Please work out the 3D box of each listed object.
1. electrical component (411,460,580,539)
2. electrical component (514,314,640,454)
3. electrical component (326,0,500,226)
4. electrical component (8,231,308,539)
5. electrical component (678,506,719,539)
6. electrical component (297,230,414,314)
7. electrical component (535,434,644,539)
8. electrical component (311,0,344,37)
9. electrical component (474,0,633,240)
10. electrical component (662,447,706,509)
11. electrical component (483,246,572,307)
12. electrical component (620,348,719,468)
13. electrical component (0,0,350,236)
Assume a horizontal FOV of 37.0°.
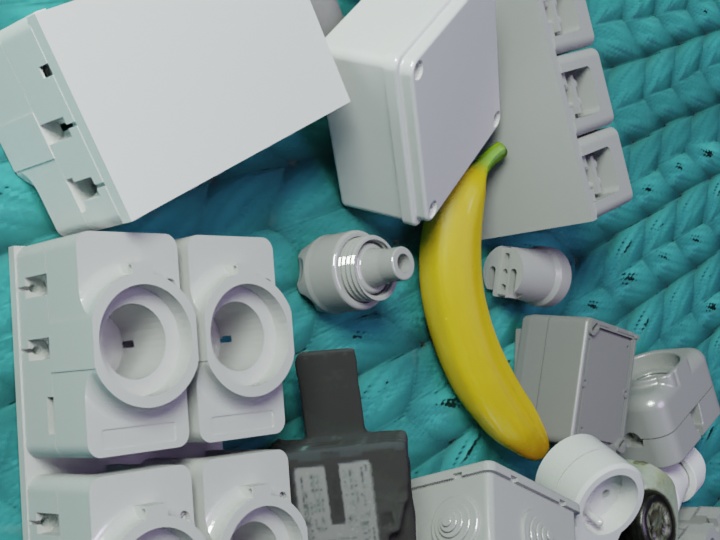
[{"bbox_3d":[0.061,0.147,0.583,0.100,0.100,0.048,31,49,-39],"label":"electrical component"},{"bbox_3d":[0.136,0.081,0.705,0.062,0.061,0.096,18,78,-44],"label":"electrical component"},{"bbox_3d":[0.031,-0.100,0.595,0.108,0.056,0.108,-54,148,-37],"label":"electrical component"},{"bbox_3d":[-0.084,0.079,0.466,0.105,0.060,0.186,1,83,-47],"label":"electrical component"},{"bbox_3d":[0.244,0.207,0.796,0.078,0.057,0.058,-35,109,-44],"label":"electrical component"},{"bbox_3d":[0.000,0.000,0.568,0.043,0.062,0.043,10,77,-46],"label":"electrical component"},{"bbox_3d":[0.112,0.162,0.653,0.052,0.074,0.138,14,103,-31],"label":"electrical component"},{"bbox_3d":[-0.027,-0.127,0.578,0.040,0.040,0.078,-61,143,-33],"label":"electrical component"},{"bbox_3d":[0.106,-0.103,0.677,0.062,0.089,0.150,-23,100,-46],"label":"electrical component"},{"bbox_3d":[0.225,0.155,0.794,0.055,0.045,0.045,-26,103,-46],"label":"electrical component"},{"bbox_3d":[0.108,0.003,0.700,0.046,0.040,0.040,6,79,-41],"label":"electrical component"},{"bbox_3d":[0.220,0.097,0.791,0.095,0.054,0.059,-31,106,-45],"label":"electrical component"},{"bbox_3d":[-0.086,-0.087,0.491,0.150,0.062,0.089,-36,110,-44],"label":"electrical component"}]
